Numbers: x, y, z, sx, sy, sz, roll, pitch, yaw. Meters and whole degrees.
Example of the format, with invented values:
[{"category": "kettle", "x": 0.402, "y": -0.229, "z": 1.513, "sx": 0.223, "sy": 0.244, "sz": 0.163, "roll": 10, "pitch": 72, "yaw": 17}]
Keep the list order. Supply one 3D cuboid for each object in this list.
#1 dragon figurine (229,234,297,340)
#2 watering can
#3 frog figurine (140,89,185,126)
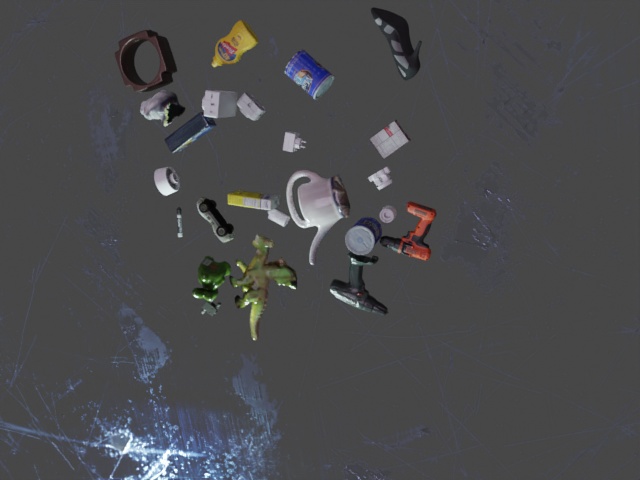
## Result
[{"category": "dragon figurine", "x": -0.205, "y": 0.175, "z": 1.990, "sx": 0.242, "sy": 0.123, "sz": 0.407, "roll": -14, "pitch": 99, "yaw": 12}, {"category": "watering can", "x": 0.006, "y": -0.093, "z": 1.854, "sx": 0.223, "sy": 0.105, "sz": 0.346, "roll": -14, "pitch": 98, "yaw": 19}, {"category": "frog figurine", "x": -0.616, "y": -0.513, "z": 1.953, "sx": 0.160, "sy": 0.121, "sz": 0.139, "roll": 26, "pitch": 77, "yaw": 19}]
